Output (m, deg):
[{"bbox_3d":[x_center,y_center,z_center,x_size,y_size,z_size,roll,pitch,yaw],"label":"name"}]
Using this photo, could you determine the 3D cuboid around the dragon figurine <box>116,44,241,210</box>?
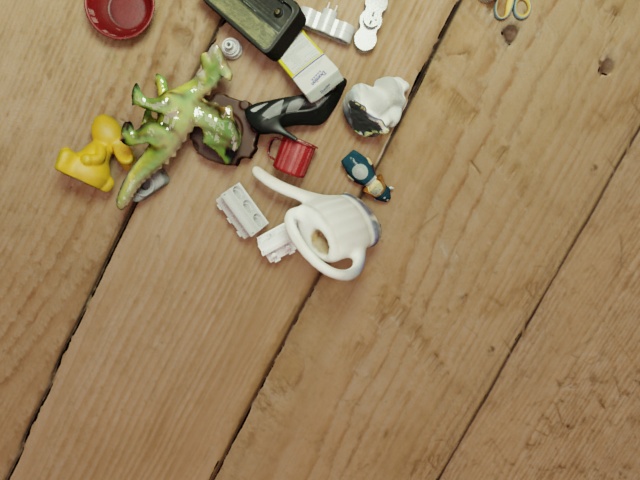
[{"bbox_3d":[-0.302,-0.240,1.162,0.243,0.123,0.408,15,97,-1],"label":"dragon figurine"}]

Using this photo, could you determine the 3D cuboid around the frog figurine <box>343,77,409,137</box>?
[{"bbox_3d":[0.134,-0.326,1.221,0.137,0.120,0.162,30,61,3],"label":"frog figurine"}]

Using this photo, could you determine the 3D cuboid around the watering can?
[{"bbox_3d":[0.004,-0.060,1.198,0.352,0.226,0.102,55,138,20],"label":"watering can"}]
